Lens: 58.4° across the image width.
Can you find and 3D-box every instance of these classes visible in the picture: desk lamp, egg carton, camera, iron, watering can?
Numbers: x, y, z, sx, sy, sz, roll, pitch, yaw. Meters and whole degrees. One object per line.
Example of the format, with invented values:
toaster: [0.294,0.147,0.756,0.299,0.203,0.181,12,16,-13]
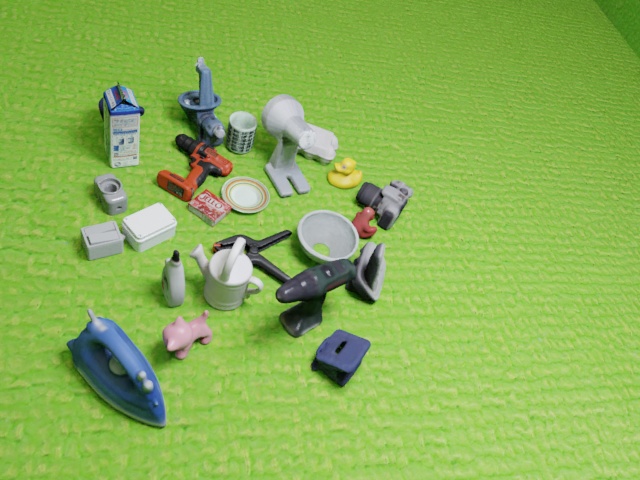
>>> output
desk lamp: [-0.083,-0.266,1.594,0.118,0.213,0.203,-15,59,-28]
egg carton: [-0.020,-0.292,1.732,0.150,0.069,0.107,19,49,-4]
camera: [0.184,-0.126,1.650,0.136,0.101,0.143,31,49,7]
iron: [-0.383,0.249,1.127,0.258,0.141,0.119,41,51,15]
watering can: [-0.211,0.068,1.296,0.173,0.194,0.101,8,51,-13]

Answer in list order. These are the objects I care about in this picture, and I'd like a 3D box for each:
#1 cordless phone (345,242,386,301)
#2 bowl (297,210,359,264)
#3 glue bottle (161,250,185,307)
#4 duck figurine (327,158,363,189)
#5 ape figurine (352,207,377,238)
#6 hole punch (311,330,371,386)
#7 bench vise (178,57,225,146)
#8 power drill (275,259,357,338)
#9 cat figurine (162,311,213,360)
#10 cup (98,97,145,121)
cordless phone: [0.140,0.052,1.438,0.094,0.185,0.147,19,49,-3]
bowl: [0.014,0.005,1.504,0.168,0.074,0.167,10,50,-12]
glue bottle: [-0.323,0.075,1.266,0.037,0.173,0.078,-16,59,-29]
duck figurine: [0.080,-0.204,1.686,0.105,0.086,0.077,1,53,-18]
ape figurine: [0.124,-0.054,1.578,0.076,0.092,0.077,-8,56,-24]
hole punch: [0.047,0.260,1.303,0.101,0.091,0.109,35,50,10]
bench vise: [-0.310,-0.386,1.606,0.207,0.219,0.122,40,51,14]
power drill: [-0.024,0.131,1.302,0.230,0.208,0.075,-27,65,-34]
cat figurine: [-0.286,0.195,1.220,0.067,0.117,0.128,43,52,16]
cup: [-0.542,-0.336,1.568,0.118,0.095,0.091,1,53,-19]
